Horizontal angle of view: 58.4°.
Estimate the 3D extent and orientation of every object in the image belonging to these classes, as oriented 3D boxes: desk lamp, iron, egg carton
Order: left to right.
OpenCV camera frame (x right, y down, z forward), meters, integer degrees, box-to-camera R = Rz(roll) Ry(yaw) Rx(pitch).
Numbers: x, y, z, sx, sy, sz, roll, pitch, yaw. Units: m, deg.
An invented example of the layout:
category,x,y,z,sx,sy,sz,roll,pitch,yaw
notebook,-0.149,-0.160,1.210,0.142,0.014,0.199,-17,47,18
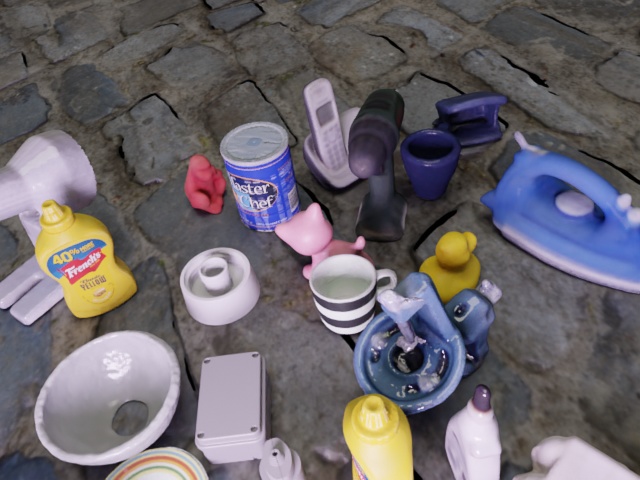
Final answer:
category,x,y,z,sx,sy,sz,roll,pitch,yaw
desk lamp,-0.408,-0.025,0.818,0.117,0.214,0.203,21,53,27
iron,0.348,-0.044,0.770,0.119,0.142,0.257,-34,50,-23
egg carton,0.260,0.259,0.539,0.149,0.069,0.107,29,57,32

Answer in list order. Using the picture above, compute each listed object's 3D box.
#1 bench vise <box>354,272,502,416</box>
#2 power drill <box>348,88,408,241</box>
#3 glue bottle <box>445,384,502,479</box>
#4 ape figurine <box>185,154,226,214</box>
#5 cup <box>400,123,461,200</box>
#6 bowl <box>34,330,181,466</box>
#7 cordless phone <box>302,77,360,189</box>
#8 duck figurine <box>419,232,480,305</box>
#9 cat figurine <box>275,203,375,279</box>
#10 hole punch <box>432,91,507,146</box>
category,x,y,z,sx,sy,sz,roll,pitch,yaw
bench vise,0.112,0.089,0.622,0.121,0.220,0.208,21,53,27
power drill,0.084,-0.102,0.820,0.075,0.209,0.229,3,47,12
glue bottle,0.150,0.189,0.551,0.037,0.173,0.078,-12,45,-3
ape figurine,-0.191,-0.099,0.942,0.076,0.092,0.078,27,55,30
cup,0.178,-0.121,0.904,0.091,0.095,0.118,15,50,22
bowl,-0.237,0.195,0.675,0.167,0.075,0.167,-4,46,5
cordless phone,0.037,-0.189,0.929,0.093,0.185,0.148,31,58,33
duck figurine,0.172,0.030,0.765,0.105,0.086,0.077,-34,50,-22
cat figurine,0.007,0.003,0.794,0.127,0.118,0.067,14,50,21
hole punch,0.258,-0.228,0.998,0.108,0.091,0.101,-12,45,-2
